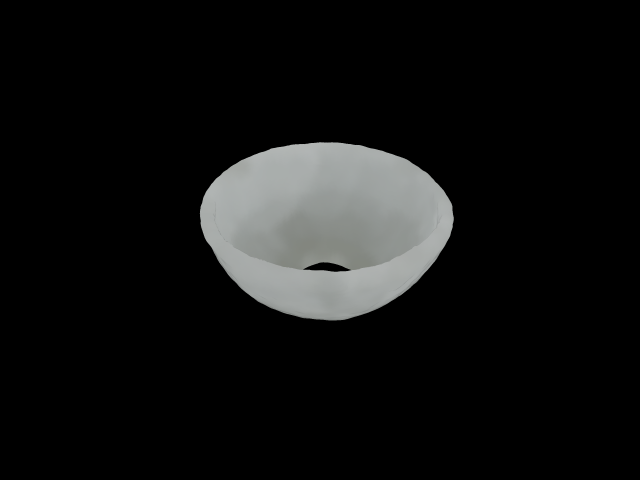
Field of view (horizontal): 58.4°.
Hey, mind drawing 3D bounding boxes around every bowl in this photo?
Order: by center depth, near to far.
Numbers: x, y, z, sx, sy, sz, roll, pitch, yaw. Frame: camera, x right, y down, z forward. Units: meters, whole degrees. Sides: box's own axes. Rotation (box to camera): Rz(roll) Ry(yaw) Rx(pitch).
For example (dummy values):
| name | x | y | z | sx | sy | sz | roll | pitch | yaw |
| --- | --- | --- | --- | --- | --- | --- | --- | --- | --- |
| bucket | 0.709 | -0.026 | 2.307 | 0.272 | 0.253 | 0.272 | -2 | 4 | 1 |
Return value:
| name | x | y | z | sx | sy | sz | roll | pitch | yaw |
| --- | --- | --- | --- | --- | --- | --- | --- | --- | --- |
| bowl | 0.004 | 0.001 | 0.400 | 0.167 | 0.075 | 0.167 | 0 | 37 | 0 |
